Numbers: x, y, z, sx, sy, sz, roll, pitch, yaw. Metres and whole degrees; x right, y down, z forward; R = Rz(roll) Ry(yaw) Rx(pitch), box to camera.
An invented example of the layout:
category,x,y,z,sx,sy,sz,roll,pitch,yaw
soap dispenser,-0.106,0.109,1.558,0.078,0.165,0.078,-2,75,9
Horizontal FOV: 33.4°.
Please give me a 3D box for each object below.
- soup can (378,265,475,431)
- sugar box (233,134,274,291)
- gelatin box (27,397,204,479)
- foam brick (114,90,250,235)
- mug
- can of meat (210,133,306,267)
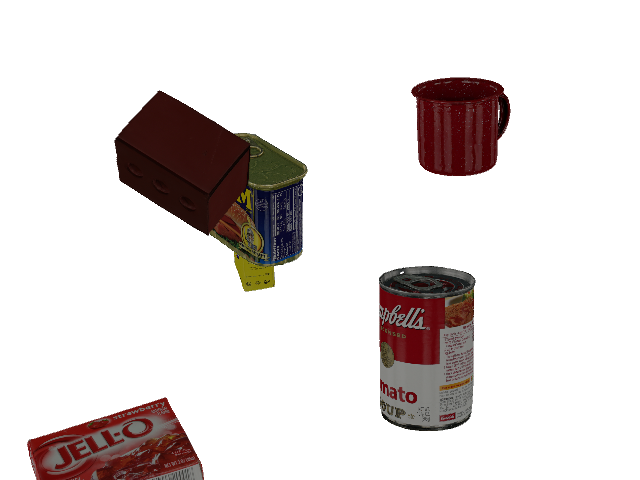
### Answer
category,x,y,z,sx,sy,sz,roll,pitch,yaw
soup can,0.076,0.076,0.762,0.068,0.102,0.068,-1,15,0
sugar box,-0.088,-0.035,1.331,0.048,0.176,0.093,-9,24,-10
gelatin box,-0.120,0.132,0.624,0.089,0.030,0.073,-15,27,-18
foam brick,-0.093,-0.053,0.720,0.078,0.051,0.053,31,-27,11
mug,0.150,-0.120,1.102,0.117,0.081,0.093,-20,28,-33
can of meat,-0.058,-0.035,0.928,0.057,0.084,0.102,-21,37,-32
